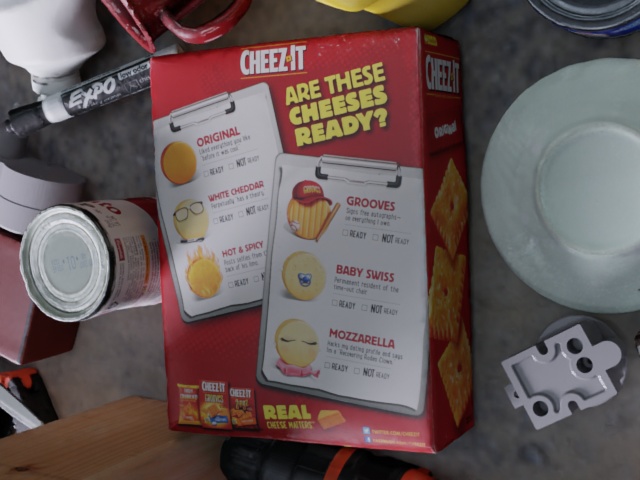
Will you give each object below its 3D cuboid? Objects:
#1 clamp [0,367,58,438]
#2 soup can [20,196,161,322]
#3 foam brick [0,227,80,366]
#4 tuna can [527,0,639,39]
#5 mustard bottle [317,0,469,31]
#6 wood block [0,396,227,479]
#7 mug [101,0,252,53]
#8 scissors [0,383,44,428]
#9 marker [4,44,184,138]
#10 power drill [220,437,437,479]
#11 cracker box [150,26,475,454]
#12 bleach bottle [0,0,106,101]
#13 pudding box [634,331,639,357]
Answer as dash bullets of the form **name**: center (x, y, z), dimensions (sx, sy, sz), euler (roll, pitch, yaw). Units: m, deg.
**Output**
- **clamp**: center (-0.200, 0.194, 0.724), dimensions (0.165, 0.036, 0.210), euler (12, 97, 26)
- **soup can**: center (-0.117, 0.009, 0.629), dimensions (0.069, 0.102, 0.068), euler (3, 96, 27)
- **foam brick**: center (-0.189, 0.033, 0.696), dimensions (0.051, 0.052, 0.078), euler (21, 103, 24)
- **tuna can**: center (0.138, -0.143, 0.521), dimensions (0.086, 0.033, 0.086), euler (3, 96, 27)
- **mustard bottle**: center (0.005, -0.151, 0.500), dimensions (0.058, 0.191, 0.096), euler (-34, 79, 25)
- **wood block**: center (-0.134, 0.155, 0.592), dimensions (0.091, 0.205, 0.090), euler (5, 96, 27)
- **mug**: center (-0.082, -0.156, 0.580), dimensions (0.081, 0.093, 0.117), euler (-39, 67, -6)
- **scissors**: center (-0.240, 0.065, 0.723), dimensions (0.202, 0.016, 0.096), euler (7, 90, 39)
- **marker**: center (-0.139, -0.090, 0.657), dimensions (0.121, 0.020, 0.020), euler (-20, 85, 9)
- **power drill**: center (0.014, 0.210, 0.604), dimensions (0.185, 0.057, 0.188), euler (14, 101, 26)
- **cracker box**: center (-0.004, 0.001, 0.588), dimensions (0.164, 0.072, 0.214), euler (-1, 93, 27)
- **bleach bottle**: center (-0.161, -0.201, 0.628), dimensions (0.102, 0.068, 0.251), euler (5, 118, 11)
- **pudding box**: center (0.213, 0.079, 0.502), dimensions (0.090, 0.039, 0.113), euler (-27, 84, 26)
